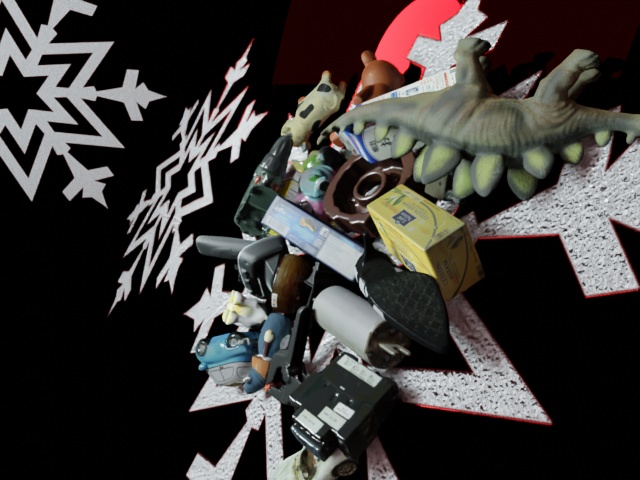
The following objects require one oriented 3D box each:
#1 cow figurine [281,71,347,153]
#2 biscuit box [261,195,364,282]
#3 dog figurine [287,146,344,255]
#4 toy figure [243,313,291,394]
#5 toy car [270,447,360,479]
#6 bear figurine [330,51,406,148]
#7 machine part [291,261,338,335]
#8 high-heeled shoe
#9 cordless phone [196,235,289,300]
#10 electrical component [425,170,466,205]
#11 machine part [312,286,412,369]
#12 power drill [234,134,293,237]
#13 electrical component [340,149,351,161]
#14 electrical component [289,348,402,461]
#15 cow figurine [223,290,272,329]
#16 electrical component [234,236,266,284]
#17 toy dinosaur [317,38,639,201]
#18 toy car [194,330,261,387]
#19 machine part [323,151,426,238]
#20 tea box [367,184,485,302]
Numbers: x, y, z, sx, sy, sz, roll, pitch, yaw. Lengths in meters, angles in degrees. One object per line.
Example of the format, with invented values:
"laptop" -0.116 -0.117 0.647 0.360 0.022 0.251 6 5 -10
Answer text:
"cow figurine" -0.020 -0.293 1.280 0.195 0.085 0.127 -37 32 36
"biscuit box" -0.002 -0.003 0.917 0.203 0.062 0.059 32 97 21
"dog figurine" -0.013 -0.091 1.080 0.191 0.108 0.219 -57 25 15
"toy figure" -0.098 0.213 0.998 0.058 0.064 0.154 2 66 43
"toy car" -0.012 0.330 0.774 0.201 0.056 0.074 -50 32 19
"bear figurine" 0.099 -0.258 1.026 0.132 0.120 0.196 -43 33 37
"machine part" -0.008 0.105 0.948 0.039 0.084 0.138 25 98 29
"high-heeled shoe" 0.110 0.091 0.741 0.086 0.145 0.249 -23 44 -4
"cordless phone" -0.150 0.051 1.059 0.184 0.146 0.089 8 52 13
"electrical component" 0.199 -0.100 0.817 0.102 0.045 0.078 -148 58 -63
"machine part" 0.058 0.127 0.812 0.079 0.079 0.243 -63 29 -2
"power drill" -0.120 -0.108 1.147 0.232 0.086 0.207 -60 19 18
"electrical component" 0.075 -0.188 1.100 0.063 0.021 0.094 -61 29 1
"electrical component" 0.026 0.225 0.724 0.134 0.058 0.115 -40 40 -24
"cow figurine" -0.149 0.149 1.118 0.167 0.098 0.068 162 125 -75
"electrical component" -0.144 0.041 1.227 0.119 0.047 0.075 -54 31 13
"toy dinosaur" 0.197 -0.158 0.717 0.472 0.105 0.198 18 92 38
"toy car" -0.170 0.238 1.068 0.162 0.109 0.103 -18 73 37
"machine part" 0.092 -0.083 0.908 0.179 0.056 0.179 -23 44 24
"tea box" 0.143 -0.001 0.749 0.068 0.098 0.170 -33 29 -7
